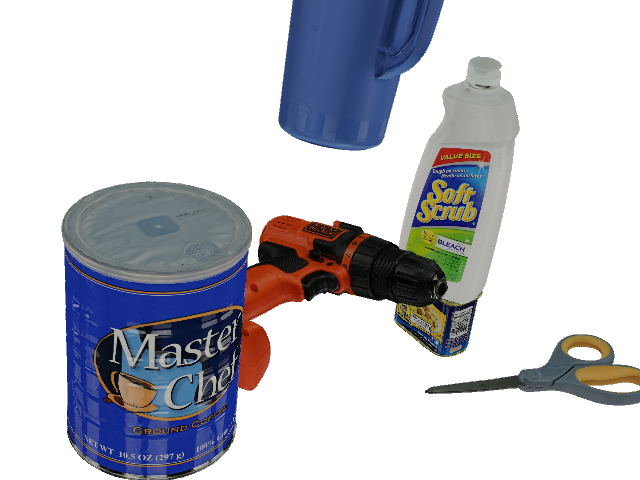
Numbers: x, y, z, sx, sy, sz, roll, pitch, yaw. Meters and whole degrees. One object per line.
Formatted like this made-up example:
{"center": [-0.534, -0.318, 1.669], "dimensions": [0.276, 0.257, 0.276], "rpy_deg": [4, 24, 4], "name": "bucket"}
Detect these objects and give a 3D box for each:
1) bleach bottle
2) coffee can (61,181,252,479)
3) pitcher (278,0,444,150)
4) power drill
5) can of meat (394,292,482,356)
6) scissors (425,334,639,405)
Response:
{"center": [0.133, -0.061, 1.041], "dimensions": [0.103, 0.251, 0.068], "rpy_deg": [21, 38, 21], "name": "bleach bottle"}
{"center": [-0.095, 0.051, 0.614], "dimensions": [0.103, 0.140, 0.103], "rpy_deg": [5, 30, -3], "name": "coffee can"}
{"center": [0.038, -0.212, 1.024], "dimensions": [0.145, 0.243, 0.149], "rpy_deg": [11, 18, 0], "name": "pitcher"}
{"center": [-0.018, 0.046, 0.845], "dimensions": [0.185, 0.057, 0.187], "rpy_deg": [14, 32, 39], "name": "power drill"}
{"center": [0.134, 0.075, 1.241], "dimensions": [0.057, 0.084, 0.102], "rpy_deg": [-19, 41, -32], "name": "can of meat"}
{"center": [0.180, 0.107, 0.904], "dimensions": [0.201, 0.016, 0.096], "rpy_deg": [5, 29, -7], "name": "scissors"}
